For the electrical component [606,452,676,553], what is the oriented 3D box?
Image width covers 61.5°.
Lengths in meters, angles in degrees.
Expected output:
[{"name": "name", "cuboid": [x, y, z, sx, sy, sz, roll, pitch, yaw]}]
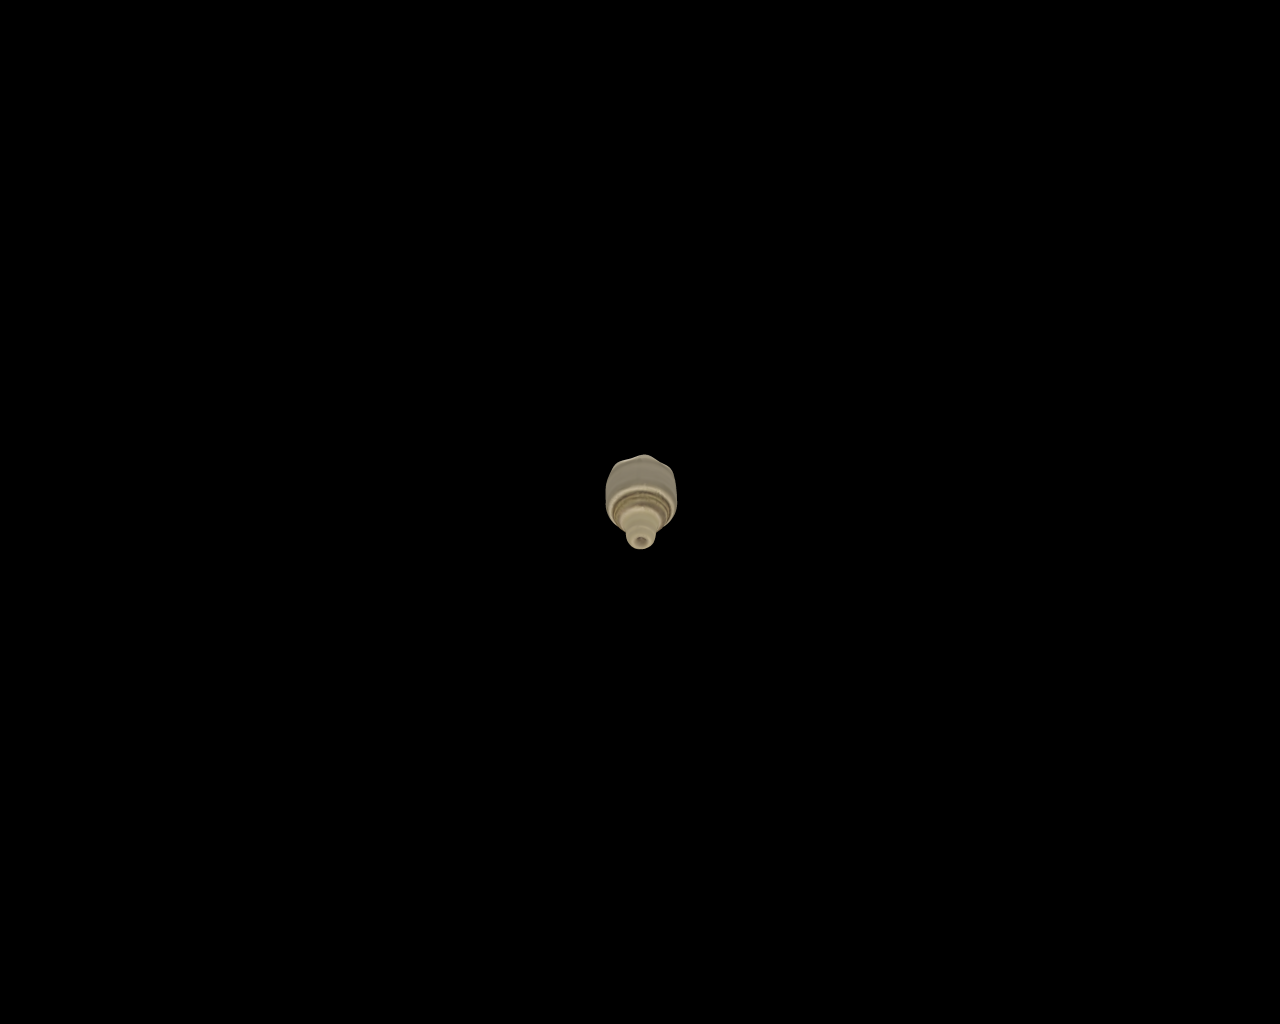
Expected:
[{"name": "electrical component", "cuboid": [0.001, -0.003, 0.650, 0.043, 0.043, 0.062, 0, 43, 0]}]
